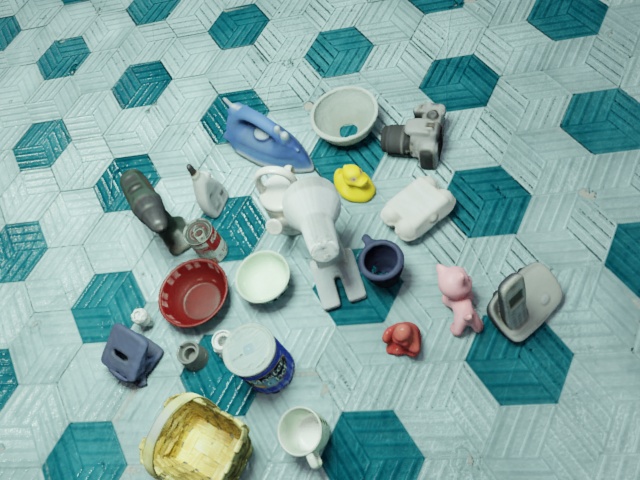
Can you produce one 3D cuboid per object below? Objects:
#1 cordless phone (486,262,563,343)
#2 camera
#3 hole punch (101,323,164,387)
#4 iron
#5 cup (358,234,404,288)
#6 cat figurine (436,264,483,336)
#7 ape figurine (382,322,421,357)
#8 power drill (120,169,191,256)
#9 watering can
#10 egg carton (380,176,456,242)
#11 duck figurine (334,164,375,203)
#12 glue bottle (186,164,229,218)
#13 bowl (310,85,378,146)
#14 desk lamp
[{"bbox_3d":[0.372,0.093,1.034,0.148,0.185,0.094,-44,60,-11],"label":"cordless phone"},{"bbox_3d":[0.212,-0.248,1.311,0.136,0.101,0.143,6,64,18],"label":"camera"},{"bbox_3d":[-0.403,0.242,1.206,0.108,0.091,0.101,23,70,25],"label":"hole punch"},{"bbox_3d":[-0.128,-0.257,1.380,0.257,0.142,0.119,29,72,26],"label":"iron"},{"bbox_3d":[0.123,0.049,1.174,0.092,0.095,0.117,-31,59,-3],"label":"cup"},{"bbox_3d":[0.265,0.106,1.093,0.067,0.118,0.127,-17,59,5],"label":"cat figurine"},{"bbox_3d":[0.159,0.185,1.092,0.076,0.092,0.077,-41,60,-9],"label":"ape figurine"},{"bbox_3d":[-0.362,-0.054,1.289,0.076,0.209,0.229,-38,60,-8],"label":"power drill"},{"bbox_3d":[-0.079,-0.091,1.245,0.101,0.194,0.172,-19,59,4],"label":"watering can"},{"bbox_3d":[0.211,-0.066,1.230,0.150,0.069,0.107,-40,60,-9],"label":"egg carton"},{"bbox_3d":[0.073,-0.140,1.296,0.104,0.086,0.077,34,74,28],"label":"duck figurine"},{"bbox_3d":[-0.267,-0.124,1.324,0.037,0.173,0.078,14,66,21],"label":"glue bottle"},{"bbox_3d":[0.064,-0.287,1.386,0.167,0.075,0.167,-6,61,11],"label":"bowl"},{"bbox_3d":[0.011,0.004,1.158,0.118,0.214,0.203,-20,59,3],"label":"desk lamp"}]
